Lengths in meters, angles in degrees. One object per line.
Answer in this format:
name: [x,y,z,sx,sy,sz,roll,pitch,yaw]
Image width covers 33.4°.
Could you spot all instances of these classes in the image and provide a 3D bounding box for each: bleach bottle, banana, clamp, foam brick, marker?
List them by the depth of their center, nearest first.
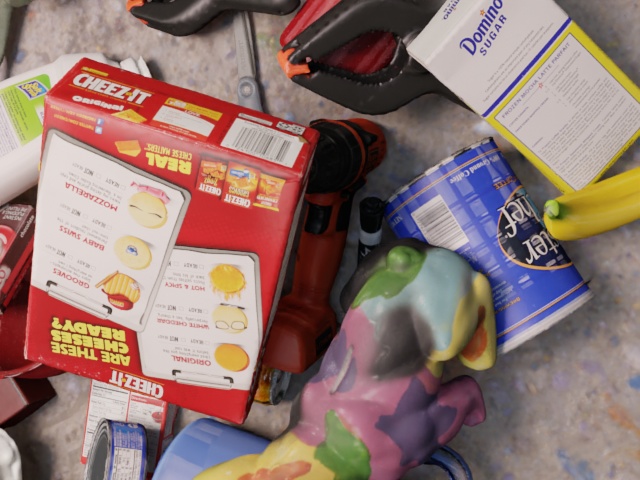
clamp: [0.075,-0.150,0.771,0.209,0.036,0.165,-3,117,-13]
banana: [0.237,-0.037,0.774,0.197,0.070,0.037,-21,87,-17]
marker: [0.038,0.009,0.818,0.020,0.121,0.020,0,52,0]
clamp: [-0.082,-0.203,0.858,0.172,0.039,0.120,-25,50,26]
bleach bottle: [-0.254,-0.082,0.889,0.250,0.068,0.102,-26,75,-5]
foam brick: [-0.278,0.121,0.927,0.051,0.053,0.078,-37,81,12]

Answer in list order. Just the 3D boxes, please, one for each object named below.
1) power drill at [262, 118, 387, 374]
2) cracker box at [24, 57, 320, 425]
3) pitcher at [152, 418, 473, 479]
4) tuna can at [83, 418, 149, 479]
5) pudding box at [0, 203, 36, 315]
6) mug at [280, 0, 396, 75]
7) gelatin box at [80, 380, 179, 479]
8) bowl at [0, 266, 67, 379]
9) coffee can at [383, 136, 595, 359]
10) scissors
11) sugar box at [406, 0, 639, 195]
power drill: [-0.005,0.001,0.798,0.057,0.184,0.188,19,105,14]
cracker box: [-0.102,0.005,0.709,0.164,0.072,0.214,17,125,3]
pitcher: [-0.006,0.219,0.825,0.243,0.149,0.145,20,132,16]
tuna can: [-0.163,0.186,0.849,0.033,0.086,0.086,12,94,-20]
pudding box: [-0.296,0.012,0.906,0.114,0.039,0.090,4,56,30]
mug: [0.032,-0.155,0.833,0.117,0.093,0.081,33,106,-25]
gelatin box: [-0.160,0.154,0.909,0.073,0.030,0.089,9,94,16]
bowl: [-0.212,0.056,0.884,0.162,0.055,0.162,-23,43,23]
coffee can: [0.123,0.009,0.796,0.103,0.102,0.140,-33,83,12]
scissors: [-0.074,-0.110,0.890,0.096,0.016,0.202,-23,85,14]
sugar box: [0.155,-0.115,0.767,0.176,0.048,0.093,37,100,-26]
